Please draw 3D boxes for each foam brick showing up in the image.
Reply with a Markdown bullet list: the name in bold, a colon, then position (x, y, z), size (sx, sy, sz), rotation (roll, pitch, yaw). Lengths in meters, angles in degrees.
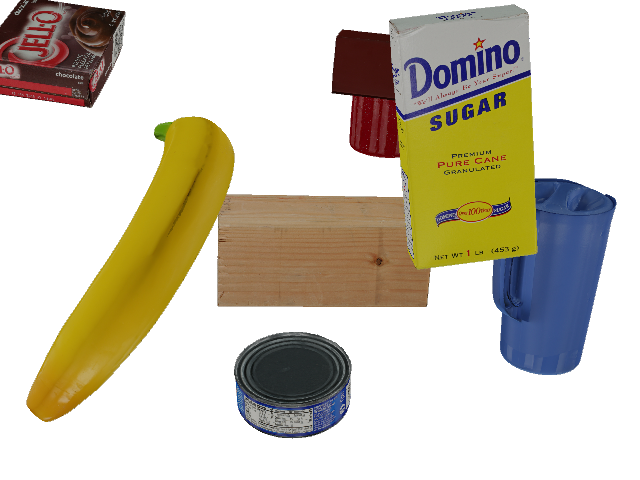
- **foam brick**: position (0.052, -0.154, 0.940), size (0.078, 0.051, 0.053), rotation (8, 18, 8)

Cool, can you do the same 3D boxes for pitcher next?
- **pitcher**: position (0.292, 0.051, 1.386), size (0.149, 0.243, 0.145), rotation (5, 23, 5)

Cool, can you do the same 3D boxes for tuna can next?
- **tuna can**: position (-0.020, 0.106, 0.784), size (0.086, 0.034, 0.086), rotation (-1, 31, 0)

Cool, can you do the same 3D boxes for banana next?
- **banana**: position (-0.081, 0.000, 0.517), size (0.037, 0.197, 0.070), rotation (37, -45, -19)

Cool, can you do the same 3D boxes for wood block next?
- **wood block**: position (0.001, 0.010, 1.062), size (0.206, 0.091, 0.090), rotation (1, 20, -5)

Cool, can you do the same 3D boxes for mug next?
- **mug**: position (0.085, -0.152, 1.291), size (0.093, 0.081, 0.117), rotation (19, 26, 32)

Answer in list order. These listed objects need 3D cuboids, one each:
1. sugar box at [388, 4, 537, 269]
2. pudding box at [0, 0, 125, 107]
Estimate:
- **sugar box**: position (0.103, -0.072, 0.758), size (0.093, 0.176, 0.048), rotation (-8, 22, -2)
- **pudding box**: position (-0.215, -0.154, 0.865), size (0.090, 0.039, 0.113), rotation (9, 35, 0)
